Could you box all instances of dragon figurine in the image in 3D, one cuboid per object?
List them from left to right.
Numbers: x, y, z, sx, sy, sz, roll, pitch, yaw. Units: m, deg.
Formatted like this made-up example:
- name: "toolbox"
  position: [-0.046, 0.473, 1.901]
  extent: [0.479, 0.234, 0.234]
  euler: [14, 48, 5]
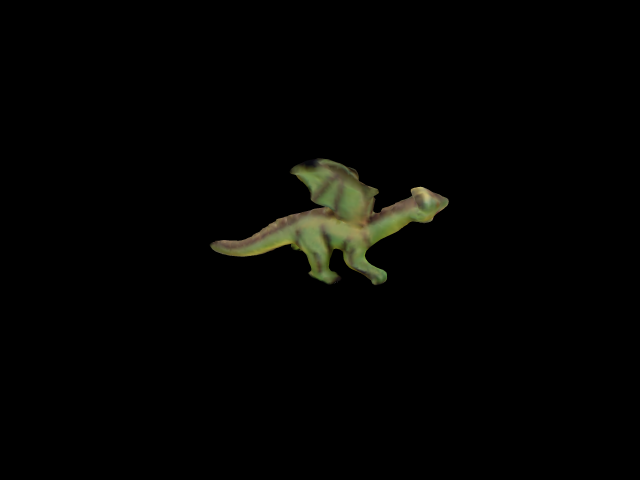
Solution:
- name: "dragon figurine"
  position: [0.003, -0.043, 0.850]
  extent: [0.410, 0.237, 0.125]
  euler: [2, 44, 2]
